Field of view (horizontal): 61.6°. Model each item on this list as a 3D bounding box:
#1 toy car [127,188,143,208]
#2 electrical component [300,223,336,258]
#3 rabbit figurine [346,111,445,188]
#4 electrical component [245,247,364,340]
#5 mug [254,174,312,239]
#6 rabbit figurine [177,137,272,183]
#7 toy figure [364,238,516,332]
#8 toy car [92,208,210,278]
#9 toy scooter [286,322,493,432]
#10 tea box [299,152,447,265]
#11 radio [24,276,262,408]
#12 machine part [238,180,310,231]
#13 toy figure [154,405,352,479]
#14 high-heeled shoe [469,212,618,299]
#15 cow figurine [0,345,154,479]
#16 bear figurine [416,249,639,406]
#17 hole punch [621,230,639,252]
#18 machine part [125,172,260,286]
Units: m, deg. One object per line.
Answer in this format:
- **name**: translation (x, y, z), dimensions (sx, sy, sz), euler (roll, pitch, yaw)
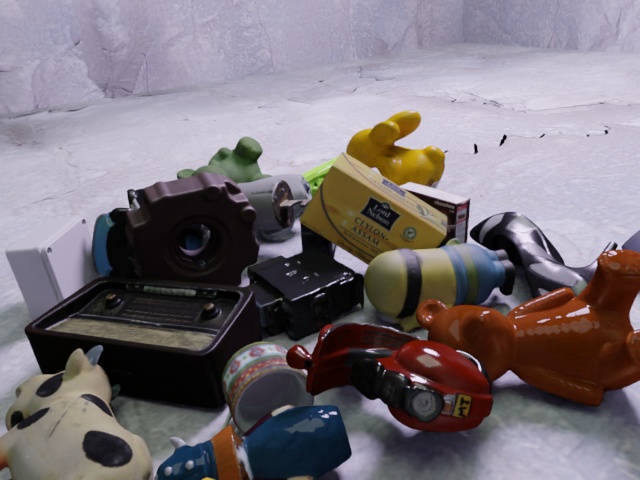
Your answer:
- **toy car**: translation (-0.299, -0.052, 0.971), dimensions (0.073, 0.056, 0.202), euler (-10, 26, -25)
- **electrical component**: translation (-0.002, -0.002, 0.788), dimensions (0.048, 0.074, 0.119), euler (2, 29, 12)
- **rabbit figurine**: translation (0.117, -0.136, 0.913), dimensions (0.173, 0.162, 0.122), euler (36, 50, 25)
- **electrical component**: translation (-0.029, 0.064, 0.669), dimensions (0.134, 0.058, 0.115), euler (-20, 27, -30)
- **mug**: translation (-0.068, -0.060, 0.891), dimensions (0.107, 0.080, 0.109), euler (-20, 56, 14)
- **rabbit figurine**: translation (-0.187, -0.114, 0.982), dimensions (0.159, 0.121, 0.170), euler (-11, 9, 23)
- **toy figure**: translation (0.141, 0.044, 0.642), dimensions (0.180, 0.089, 0.082), euler (-11, 20, -6)
- **toy car**: translation (-0.242, 0.004, 0.789), dimensions (0.162, 0.109, 0.103), euler (0, 7, -10)
- **toy scooter**: translation (0.049, 0.114, 0.468), dimensions (0.184, 0.075, 0.135), euler (16, 3, 40)
- **tea box**: translation (0.071, -0.027, 0.711), dimensions (0.170, 0.098, 0.068), euler (31, 29, 0)
- **radio**: translation (-0.186, 0.103, 0.595), dimensions (0.230, 0.073, 0.131), euler (4, 27, 19)
- **machine part**: translation (-0.130, -0.049, 0.830), dimensions (0.243, 0.079, 0.079), euler (-5, 24, 20)
- **toy figure**: translation (-0.052, 0.177, 0.435), dimensions (0.154, 0.057, 0.064), euler (-14, 20, -7)
- **high-heeled shoe**: translation (0.252, 0.044, 0.677), dimensions (0.145, 0.086, 0.249), euler (-47, 23, -16)
- **cow figurine**: translation (-0.209, 0.166, 0.458), dimensions (0.195, 0.085, 0.127), euler (16, 38, 42)
- **bear figurine**: translation (0.194, 0.085, 0.503), dimensions (0.196, 0.131, 0.120), euler (3, 53, 3)
- **hole punch**: translation (0.441, 0.019, 0.644), dimensions (0.116, 0.092, 0.142), euler (-11, 29, -4)
- **machine part**: translation (-0.164, 0.000, 0.706), dimensions (0.179, 0.179, 0.056), euler (-14, 30, -19)
